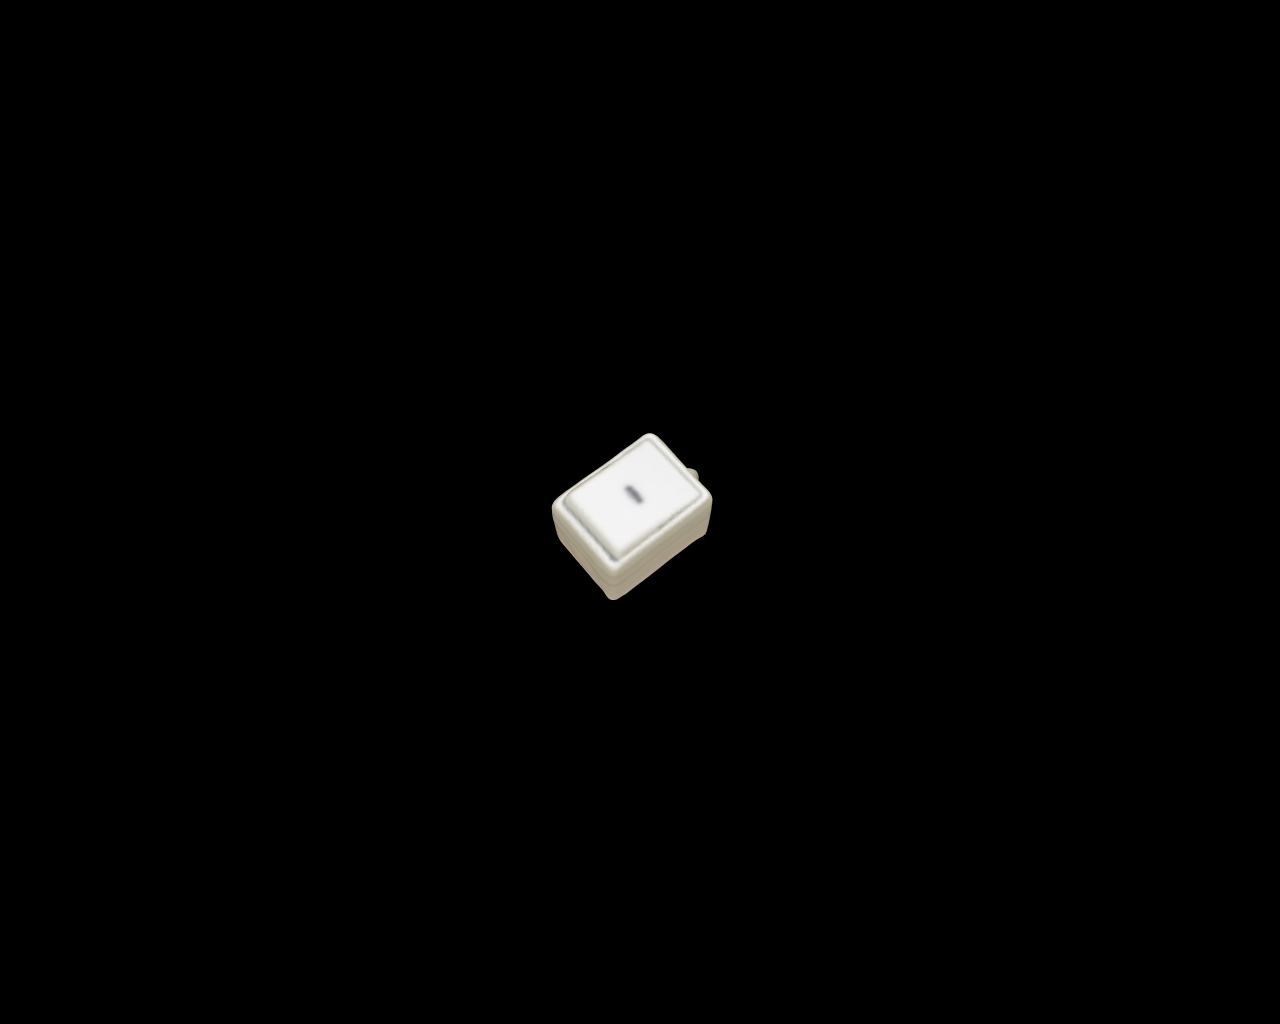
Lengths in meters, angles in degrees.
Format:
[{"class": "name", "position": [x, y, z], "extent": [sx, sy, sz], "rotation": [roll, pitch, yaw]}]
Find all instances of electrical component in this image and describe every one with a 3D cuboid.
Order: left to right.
[{"class": "electrical component", "position": [0.001, -0.003, 0.650], "extent": [0.096, 0.062, 0.061], "rotation": [-37, -19, -15]}]
